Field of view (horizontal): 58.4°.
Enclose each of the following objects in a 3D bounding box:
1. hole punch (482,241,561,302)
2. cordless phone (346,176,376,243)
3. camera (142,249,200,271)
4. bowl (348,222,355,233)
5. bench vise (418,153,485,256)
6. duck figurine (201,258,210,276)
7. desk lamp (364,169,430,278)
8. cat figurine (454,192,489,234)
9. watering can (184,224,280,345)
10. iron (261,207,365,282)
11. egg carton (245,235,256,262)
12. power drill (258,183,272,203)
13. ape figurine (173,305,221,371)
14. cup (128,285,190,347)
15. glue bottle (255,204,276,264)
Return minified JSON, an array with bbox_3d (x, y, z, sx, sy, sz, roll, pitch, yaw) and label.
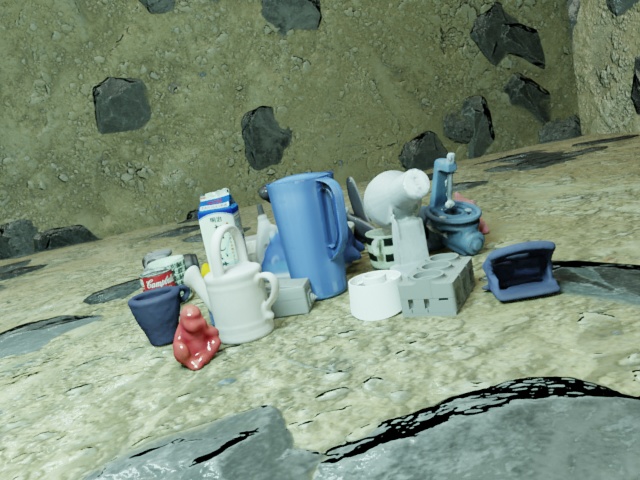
[{"bbox_3d":[0.314,0.041,0.915,0.108,0.091,0.101,-11,10,4],"label":"hole punch"},{"bbox_3d":[0.106,-0.088,1.581,0.094,0.185,0.147,-12,10,-2],"label":"cordless phone"},{"bbox_3d":[-0.380,0.072,1.473,0.137,0.101,0.143,-14,11,-15],"label":"camera"},{"bbox_3d":[0.014,0.005,1.483,0.167,0.075,0.167,-11,10,2],"label":"bowl"},{"bbox_3d":[0.256,-0.076,1.254,0.206,0.220,0.122,-1,15,45],"label":"bench vise"},{"bbox_3d":[-0.264,0.059,1.459,0.104,0.086,0.078,-3,13,37],"label":"duck figurine"},{"bbox_3d":[0.177,-0.036,1.137,0.118,0.214,0.203,-14,11,-13],"label":"desk lamp"},{"bbox_3d":[0.346,-0.059,1.352,0.067,0.118,0.128,-4,13,34],"label":"cat figurine"},{"bbox_3d":[-0.152,0.071,0.972,0.172,0.194,0.101,-10,10,5],"label":"watering can"},{"bbox_3d":[-0.034,0.011,1.313,0.258,0.141,0.119,-9,11,11],"label":"iron"},{"bbox_3d":[-0.188,0.028,1.592,0.107,0.069,0.150,-12,10,-5],"label":"egg carton"},{"bbox_3d":[-0.090,-0.064,1.595,0.075,0.208,0.230,-7,11,22],"label":"power drill"},{"bbox_3d":[-0.196,0.147,0.893,0.078,0.092,0.076,-16,11,-23],"label":"ape figurine"},{"bbox_3d":[-0.278,0.136,1.032,0.091,0.095,0.118,-1,14,43],"label":"cup"},{"bbox_3d":[-0.131,-0.006,1.424,0.078,0.173,0.037,-16,11,-22],"label":"glue bottle"}]
